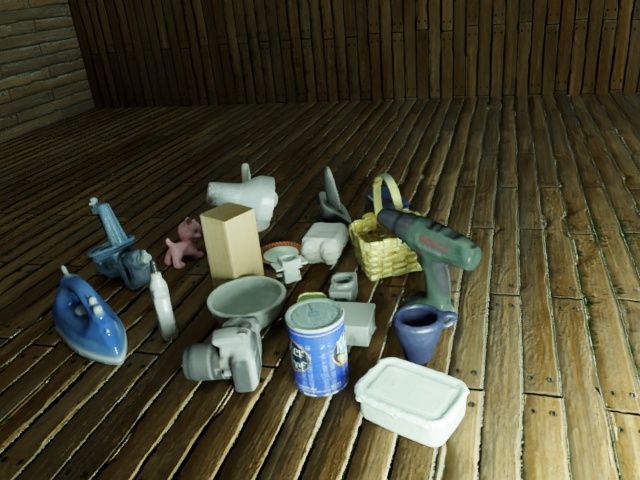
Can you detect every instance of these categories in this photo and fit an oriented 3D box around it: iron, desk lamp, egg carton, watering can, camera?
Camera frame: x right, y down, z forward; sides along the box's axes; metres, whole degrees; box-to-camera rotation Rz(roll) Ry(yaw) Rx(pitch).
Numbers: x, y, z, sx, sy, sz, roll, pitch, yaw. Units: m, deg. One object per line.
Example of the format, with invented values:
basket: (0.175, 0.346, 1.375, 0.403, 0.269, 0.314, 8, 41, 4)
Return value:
iron: (-0.479, 0.149, 1.192, 0.119, 0.141, 0.257, -25, 31, -35)
desk lamp: (-0.207, -0.058, 1.489, 0.203, 0.214, 0.117, -10, 25, -9)
egg carton: (0.014, 0.005, 1.479, 0.107, 0.069, 0.150, 2, 26, 16)
watering can: (-0.214, -0.124, 1.655, 0.173, 0.194, 0.100, -15, 27, -20)
camera: (-0.180, 0.204, 1.059, 0.137, 0.101, 0.143, -5, 25, 1)

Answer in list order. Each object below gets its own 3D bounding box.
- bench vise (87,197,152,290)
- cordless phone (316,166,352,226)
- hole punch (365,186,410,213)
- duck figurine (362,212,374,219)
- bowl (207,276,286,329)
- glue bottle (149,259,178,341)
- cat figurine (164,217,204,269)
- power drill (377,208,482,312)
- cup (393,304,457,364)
bench vise: (-0.489, 0.001, 1.415, 0.207, 0.220, 0.122, 3, 27, 18)
cordless phone: (0.034, -0.131, 1.627, 0.094, 0.185, 0.147, -8, 25, -6)
hole punch: (0.196, -0.099, 1.637, 0.109, 0.091, 0.100, -24, 31, -34)
duck figurine: (0.134, -0.032, 1.513, 0.077, 0.086, 0.105, 6, 28, 24)
bowl: (-0.150, 0.146, 1.206, 0.167, 0.075, 0.167, -5, 25, 2)
glue bottle: (-0.329, 0.119, 1.186, 0.037, 0.173, 0.078, -15, 27, -18)
cat figurine: (-0.359, -0.003, 1.517, 0.067, 0.118, 0.128, 12, 31, 33)
power drill: (0.217, 0.049, 1.178, 0.228, 0.209, 0.076, 14, 32, 36)
cup: (0.193, 0.175, 1.049, 0.118, 0.095, 0.091, -9, 25, -6)
